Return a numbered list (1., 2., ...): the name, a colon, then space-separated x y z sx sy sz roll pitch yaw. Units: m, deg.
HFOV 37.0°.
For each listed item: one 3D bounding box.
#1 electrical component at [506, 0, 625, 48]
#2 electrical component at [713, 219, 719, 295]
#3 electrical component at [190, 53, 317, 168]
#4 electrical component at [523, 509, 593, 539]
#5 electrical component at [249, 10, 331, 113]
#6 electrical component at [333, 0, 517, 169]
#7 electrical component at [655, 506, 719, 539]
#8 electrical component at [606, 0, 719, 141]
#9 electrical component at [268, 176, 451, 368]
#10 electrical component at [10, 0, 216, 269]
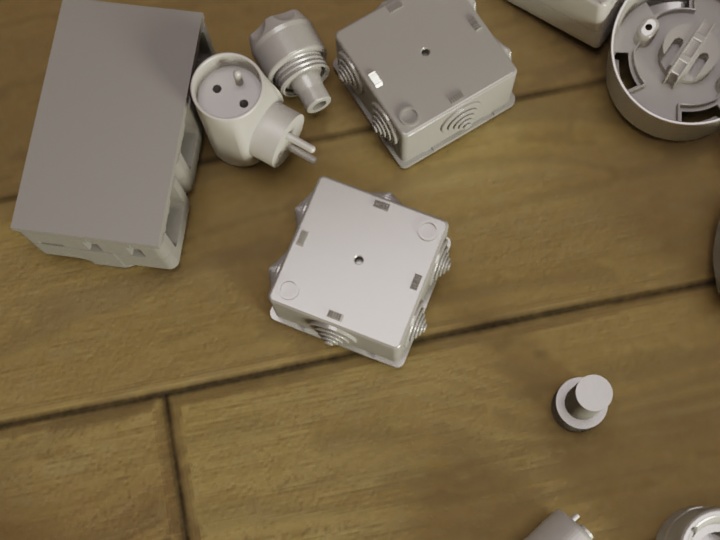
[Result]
1. electrical component: 0.131 -0.196 0.691 0.096 0.061 0.061 34 78 18
2. electrical component: 0.243 -0.017 0.627 0.051 0.080 0.080 11 76 -1
3. electrical component: -0.061 -0.088 0.657 0.079 0.077 0.044 29 78 8
4. electrical component: 0.102 0.170 0.602 0.078 0.040 0.040 -41 78 -8
5. electrical component: -0.040 -0.130 0.685 0.043 0.043 0.062 -28 77 -5
6. electrical component: 0.041 -0.127 0.678 0.100 0.048 0.099 -31 76 -7
7. electrical component: 0.197 0.159 0.598 0.055 0.047 0.055 0 75 2
8. electrical component: 0.203 -0.132 0.666 0.099 0.064 0.099 0 75 2
9. electrical component: 0.000 0.000 0.646 0.100 0.048 0.099 21 77 7
10. electrical component: -0.148 -0.082 0.666 0.089 0.061 0.150 7 76 4
